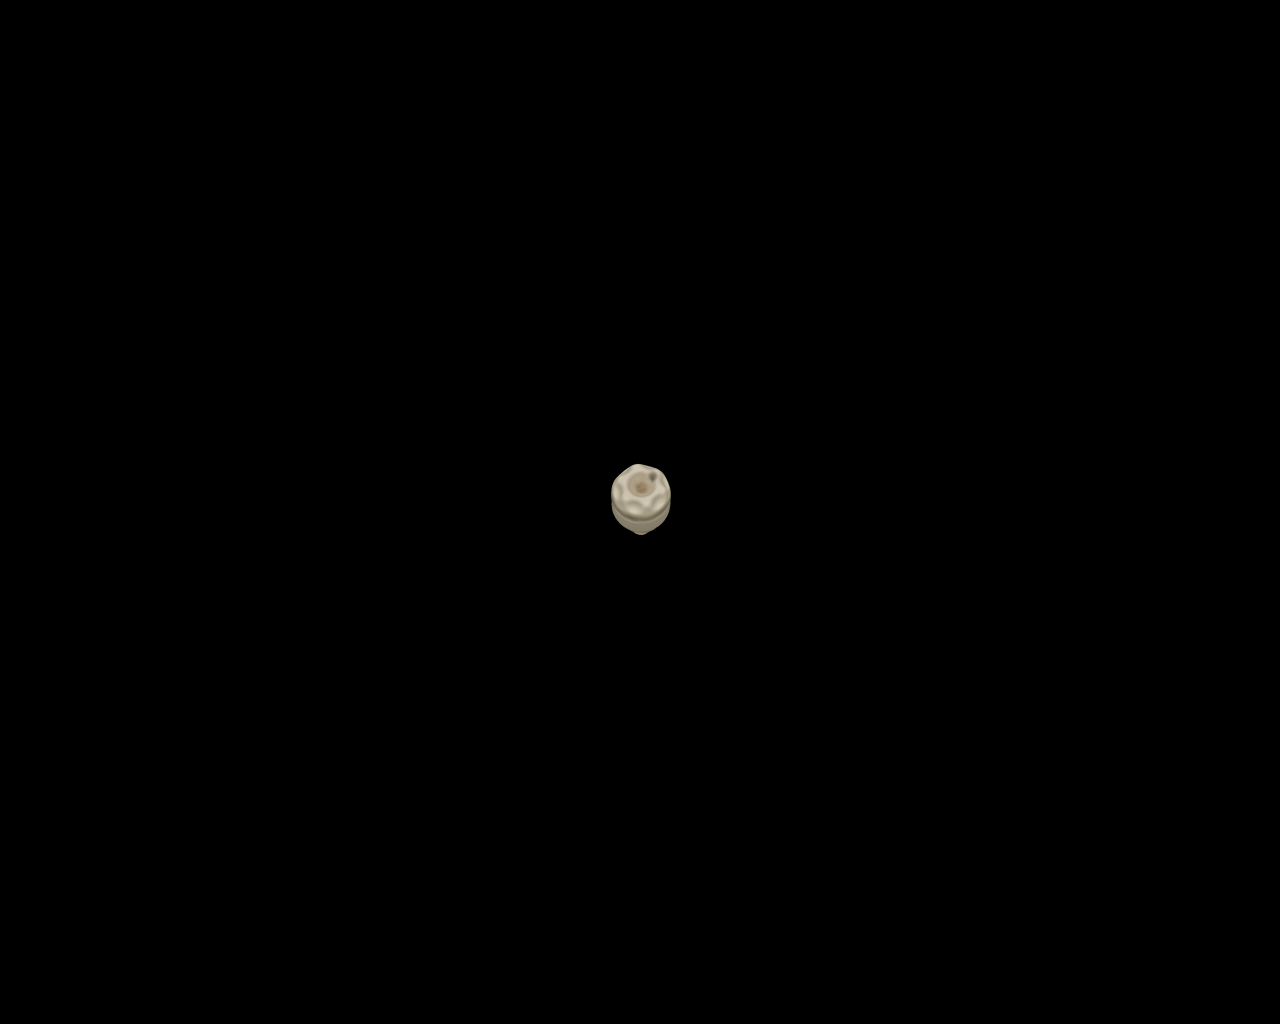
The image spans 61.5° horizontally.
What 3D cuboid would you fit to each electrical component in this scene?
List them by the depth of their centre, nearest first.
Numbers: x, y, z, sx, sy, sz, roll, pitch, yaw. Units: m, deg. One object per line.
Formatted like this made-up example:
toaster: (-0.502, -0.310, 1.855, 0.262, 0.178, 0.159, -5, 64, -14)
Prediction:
electrical component: (0.001, -0.003, 0.650, 0.035, 0.035, 0.061, 0, -27, 0)
